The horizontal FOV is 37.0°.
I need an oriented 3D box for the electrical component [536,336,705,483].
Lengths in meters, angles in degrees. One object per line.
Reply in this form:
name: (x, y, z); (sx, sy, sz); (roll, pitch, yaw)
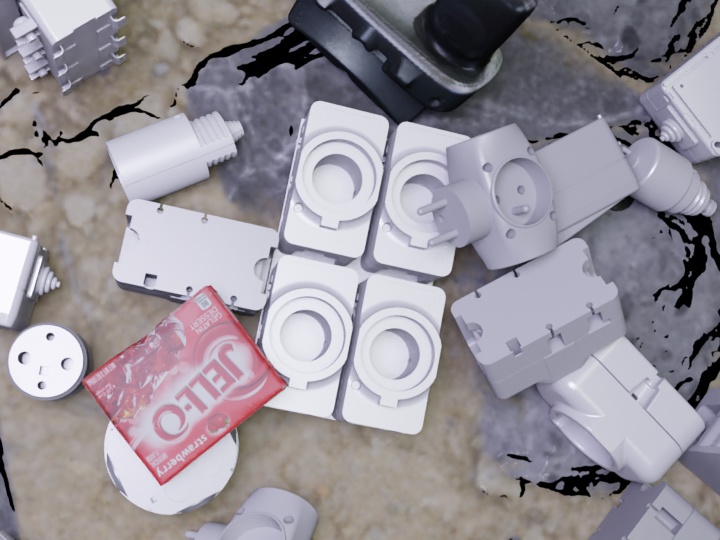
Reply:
electrical component: (0.162, 0.088, 0.688); (0.059, 0.054, 0.095); (-44, 92, -12)

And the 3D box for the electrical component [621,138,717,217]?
electrical component: (0.208, -0.057, 0.721); (0.078, 0.040, 0.040); (26, 79, -23)

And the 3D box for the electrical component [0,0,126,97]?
electrical component: (-0.172, -0.148, 0.622); (0.079, 0.121, 0.063); (-34, 94, -12)

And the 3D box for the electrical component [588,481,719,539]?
electrical component: (0.179, 0.185, 0.680); (0.056, 0.050, 0.089); (42, 78, -2)

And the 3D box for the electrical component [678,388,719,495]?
electrical component: (0.302, 0.150, 0.679); (0.186, 0.105, 0.060); (40, 78, -3)

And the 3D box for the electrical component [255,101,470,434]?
electrical component: (0.000, 0.000, 0.666); (0.105, 0.060, 0.186); (12, 81, -8)

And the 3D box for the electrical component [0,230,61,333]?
electrical component: (-0.225, 0.005, 0.624); (0.096, 0.062, 0.061); (15, 81, -8)

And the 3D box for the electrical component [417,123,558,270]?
electrical component: (0.069, -0.037, 0.626); (0.079, 0.044, 0.077); (-22, 96, -26)

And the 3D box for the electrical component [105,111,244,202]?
electrical component: (-0.111, -0.073, 0.664); (0.081, 0.043, 0.043); (-23, 88, -12)

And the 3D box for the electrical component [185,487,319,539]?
electrical component: (-0.074, 0.170, 0.635); (0.079, 0.044, 0.077); (4, 48, 24)

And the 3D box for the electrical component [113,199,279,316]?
electrical component: (-0.100, -0.006, 0.651); (0.089, 0.056, 0.050); (12, 81, -9)

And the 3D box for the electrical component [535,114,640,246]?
electrical component: (0.133, -0.053, 0.695); (0.096, 0.062, 0.061); (-27, 88, -11)

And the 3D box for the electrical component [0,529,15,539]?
electrical component: (-0.208, 0.189, 0.597); (0.051, 0.080, 0.080); (43, 78, 3)

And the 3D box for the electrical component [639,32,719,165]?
electrical component: (0.237, -0.116, 0.726); (0.096, 0.061, 0.061); (-38, 91, -4)

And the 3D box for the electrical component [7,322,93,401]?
electrical component: (-0.181, 0.054, 0.630); (0.045, 0.055, 0.045); (1, 83, -10)

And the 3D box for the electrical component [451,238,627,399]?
electrical component: (0.110, 0.032, 0.651); (0.089, 0.055, 0.050); (-28, 53, 2)

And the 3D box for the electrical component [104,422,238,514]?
electrical component: (-0.111, 0.105, 0.638); (0.080, 0.051, 0.080); (1, 83, -10)
